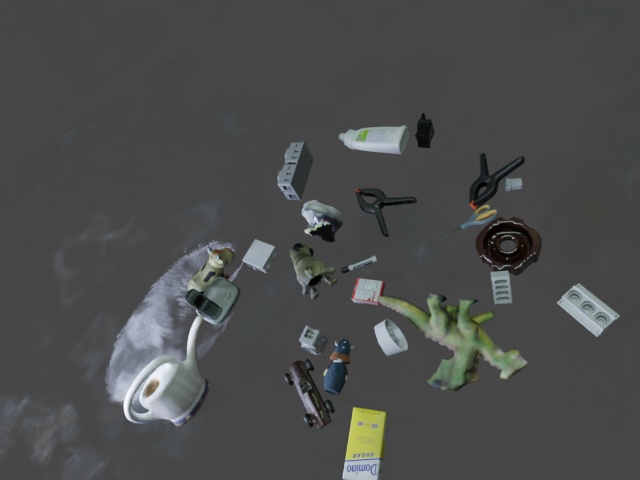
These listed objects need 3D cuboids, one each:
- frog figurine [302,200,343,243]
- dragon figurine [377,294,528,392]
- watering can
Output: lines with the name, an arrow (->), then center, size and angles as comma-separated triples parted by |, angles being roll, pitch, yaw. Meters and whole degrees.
frog figurine -> 0.005, -0.087, 1.734 | 0.137, 0.120, 0.163 | 5, 46, -14
dragon figurine -> 0.342, 0.281, 1.389 | 0.410, 0.120, 0.247 | 2, 69, 23
watering can -> -0.411, 0.405, 1.524 | 0.351, 0.220, 0.105 | -49, 38, -13
